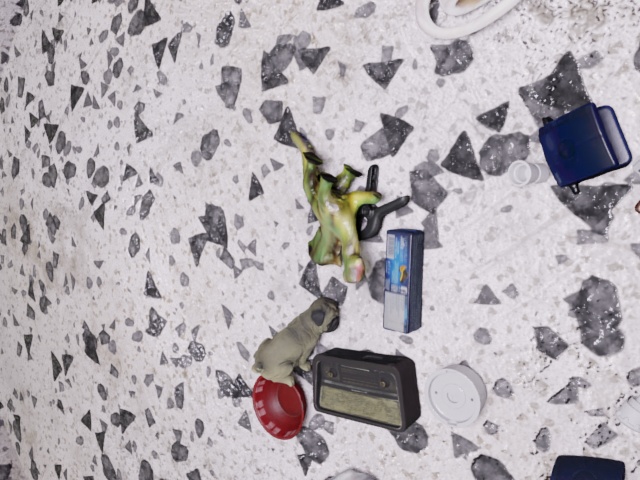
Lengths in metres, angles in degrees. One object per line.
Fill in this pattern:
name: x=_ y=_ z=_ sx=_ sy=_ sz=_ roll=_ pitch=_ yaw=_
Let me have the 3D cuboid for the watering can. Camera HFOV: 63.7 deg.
watering can: x=0.298 y=-0.497 z=0.872 sx=0.343 sy=0.104 sz=0.226 roll=-29 pitch=75 yaw=35

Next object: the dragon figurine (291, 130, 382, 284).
dragon figurine: x=0.003 y=-0.056 z=1.112 sx=0.418 sy=0.122 sz=0.238 roll=53 pitch=135 yaw=48

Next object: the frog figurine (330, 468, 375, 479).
frog figurine: x=0.074 y=0.569 z=1.115 sx=0.138 sy=0.124 sz=0.157 roll=61 pitch=160 yaw=6
